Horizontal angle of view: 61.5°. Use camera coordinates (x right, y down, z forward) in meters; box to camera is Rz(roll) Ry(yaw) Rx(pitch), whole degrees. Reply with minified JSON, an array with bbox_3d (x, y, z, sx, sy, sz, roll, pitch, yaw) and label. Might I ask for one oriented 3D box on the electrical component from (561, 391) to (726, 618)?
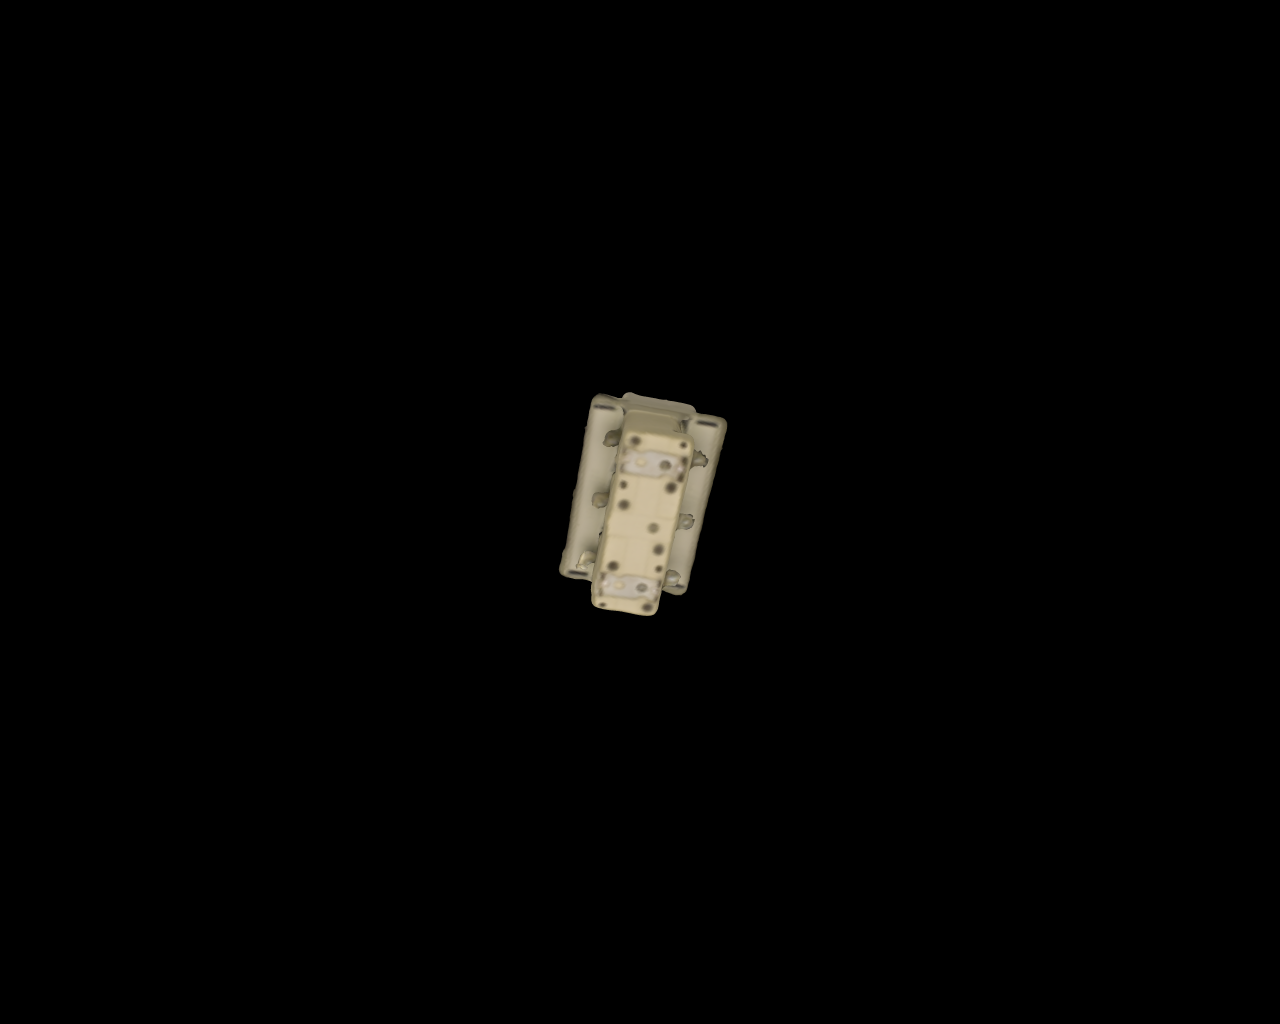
[{"bbox_3d":[0.001,-0.003,0.650,0.079,0.121,0.063,11,24,-5],"label":"electrical component"}]
